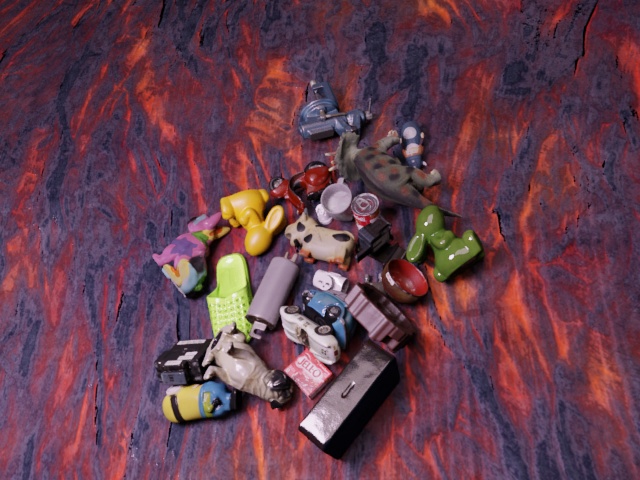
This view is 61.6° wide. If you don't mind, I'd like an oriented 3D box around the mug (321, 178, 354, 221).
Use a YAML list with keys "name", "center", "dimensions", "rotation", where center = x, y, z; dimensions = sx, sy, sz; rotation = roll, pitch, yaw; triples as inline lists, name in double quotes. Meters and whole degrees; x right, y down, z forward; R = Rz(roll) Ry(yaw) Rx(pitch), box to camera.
- name: "mug"
  center: [0.054, -0.099, 1.389]
  dimensions: [0.081, 0.107, 0.109]
  rotation: [-2, 69, 16]

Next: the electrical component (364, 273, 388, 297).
- name: "electrical component"
  center: [0.130, 0.122, 1.280]
  dimensions: [0.063, 0.021, 0.094]
  rotation: [-5, 57, 13]

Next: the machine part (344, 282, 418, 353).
- name: "machine part"
  center: [0.130, 0.164, 1.162]
  dimensions: [0.056, 0.179, 0.179]
  rotation: [-49, 54, 12]

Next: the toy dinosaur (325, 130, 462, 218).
- name: "toy dinosaur"
  center: [0.166, -0.163, 1.365]
  dimensions: [0.192, 0.131, 0.405]
  rotation: [-20, 44, -22]

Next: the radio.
- name: "radio"
  center: [0.067, 0.327, 1.096]
  dimensions: [0.073, 0.131, 0.229]
  rotation: [33, 71, 32]

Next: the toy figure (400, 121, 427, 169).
- name: "toy figure"
  center: [0.254, -0.255, 1.476]
  dimensions: [0.064, 0.057, 0.154]
  rotation: [-34, 45, 42]

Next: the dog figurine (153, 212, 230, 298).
- name: "dog figurine"
  center: [-0.319, 0.027, 1.424]
  dimensions: [0.219, 0.108, 0.192]
  rotation: [-42, 55, -16]

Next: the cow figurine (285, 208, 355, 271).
- name: "cow figurine"
  center: [-0.003, -0.004, 1.365]
  dimensions: [0.195, 0.085, 0.127]
  rotation: [13, 68, 26]

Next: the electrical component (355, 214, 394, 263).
- name: "electrical component"
  center: [0.120, 0.002, 1.287]
  dimensions: [0.119, 0.074, 0.048]
  rotation: [-39, 58, -11]

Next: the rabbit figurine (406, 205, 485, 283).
- name: "rabbit figurine"
  center: [0.281, 0.005, 1.260]
  dimensions: [0.159, 0.121, 0.170]
  rotation: [-38, 68, 16]

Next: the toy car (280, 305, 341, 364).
- name: "toy car"
  center: [-0.027, 0.210, 1.208]
  dimensions: [0.056, 0.073, 0.202]
  rotation: [-29, 34, -30]

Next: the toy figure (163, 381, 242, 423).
- name: "toy figure"
  center: [-0.265, 0.362, 1.201]
  dimensions: [0.180, 0.082, 0.089]
  rotation: [-2, 56, 12]

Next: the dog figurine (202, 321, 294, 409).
- name: "dog figurine"
  center: [-0.153, 0.283, 1.207]
  dimensions: [0.121, 0.190, 0.172]
  rotation: [-49, 22, 19]

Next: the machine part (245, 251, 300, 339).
- name: "machine part"
  center: [-0.115, 0.129, 1.309]
  dimensions: [0.079, 0.079, 0.243]
  rotation: [11, 59, 22]

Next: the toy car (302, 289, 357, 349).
- name: "toy car"
  center: [0.033, 0.168, 1.240]
  dimensions: [0.103, 0.109, 0.162]
  rotation: [-26, 39, -29]

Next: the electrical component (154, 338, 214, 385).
- name: "electrical component"
  center: [-0.311, 0.283, 1.241]
  dimensions: [0.115, 0.058, 0.134]
  rotation: [-7, 17, 16]

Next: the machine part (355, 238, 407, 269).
- name: "machine part"
  center: [0.149, 0.032, 1.326]
  dimensions: [0.139, 0.039, 0.084]
  rotation: [28, 74, 28]

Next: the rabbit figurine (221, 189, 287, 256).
- name: "rabbit figurine"
  center: [-0.170, -0.042, 1.439]
  dimensions: [0.162, 0.121, 0.173]
  rotation: [-15, 68, -6]

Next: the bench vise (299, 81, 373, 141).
- name: "bench vise"
  center: [0.033, -0.388, 1.587]
  dimensions: [0.224, 0.128, 0.241]
  rotation: [-20, 61, 4]

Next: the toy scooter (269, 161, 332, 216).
- name: "toy scooter"
  center: [-0.039, -0.134, 1.460]
  dimensions: [0.184, 0.075, 0.135]
  rotation: [-21, 58, -10]
